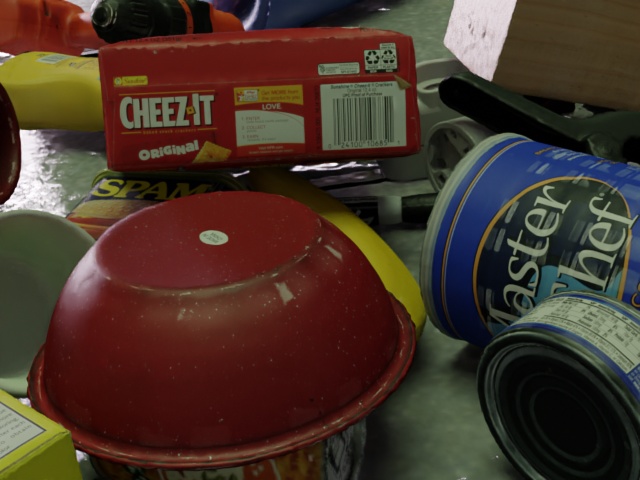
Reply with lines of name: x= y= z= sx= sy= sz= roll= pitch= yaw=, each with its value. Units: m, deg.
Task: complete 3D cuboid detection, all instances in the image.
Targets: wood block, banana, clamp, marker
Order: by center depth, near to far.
banana: x=0.012 y=0.010 z=0.554 sx=0.069 sy=0.037 sz=0.198 roll=29 pitch=15 yaw=-26
clamp: x=0.147 y=-0.048 z=0.603 sx=0.171 sy=0.039 sz=0.120 roll=-4 pitch=65 yaw=-18
marker: x=0.017 y=-0.017 z=0.639 sx=0.121 sy=0.020 sz=0.020 roll=-2 pitch=30 yaw=8
wood block: x=0.197 y=-0.137 z=0.677 sx=0.205 sy=0.090 sz=0.091 roll=6 pitch=25 yaw=-16

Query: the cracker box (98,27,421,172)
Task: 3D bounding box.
cracker box: x=-0.044 y=-0.085 z=0.641 sx=0.164 sy=0.072 sz=0.214 roll=-4 pitch=9 yaw=-8

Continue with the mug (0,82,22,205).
mug: x=-0.260 y=-0.074 z=0.707 sx=0.081 sy=0.117 sz=0.093 roll=-6 pitch=36 yaw=11

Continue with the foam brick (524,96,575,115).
foam brick: x=0.147 y=-0.130 z=0.753 sx=0.053 sy=0.078 sz=0.051 roll=-12 pitch=28 yaw=-9

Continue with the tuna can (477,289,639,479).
tuna can: x=0.102 y=0.064 z=0.411 sx=0.033 sy=0.086 sz=0.086 roll=-30 pitch=37 yaw=-32

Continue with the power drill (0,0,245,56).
power drill: x=-0.177 y=-0.172 z=0.865 sx=0.188 sy=0.057 sz=0.184 roll=9 pitch=5 yaw=25

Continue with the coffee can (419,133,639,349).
coffee can: x=0.130 y=0.017 z=0.470 sx=0.141 sy=0.103 sz=0.102 roll=20 pitch=39 yaw=39

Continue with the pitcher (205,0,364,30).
pitcher: x=-0.012 y=-0.265 z=0.990 sx=0.242 sy=0.145 sz=0.149 roll=-26 pitch=47 yaw=-37

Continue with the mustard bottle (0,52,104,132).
mustard bottle: x=-0.141 y=-0.107 z=0.791 sx=0.192 sy=0.058 sz=0.096 roll=5 pitch=18 yaw=21

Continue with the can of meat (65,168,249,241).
can of meat: x=-0.097 y=0.005 z=0.588 sx=0.102 sy=0.057 sz=0.083 roll=4 pitch=33 yaw=18

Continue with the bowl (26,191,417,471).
bowl: x=-0.042 y=0.023 z=0.434 sx=0.162 sy=0.055 sz=0.162 roll=-4 pitch=26 yaw=2

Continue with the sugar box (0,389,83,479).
sugar box: x=-0.155 y=0.087 z=0.418 sx=0.176 sy=0.093 sz=0.048 roll=22 pitch=39 yaw=40
